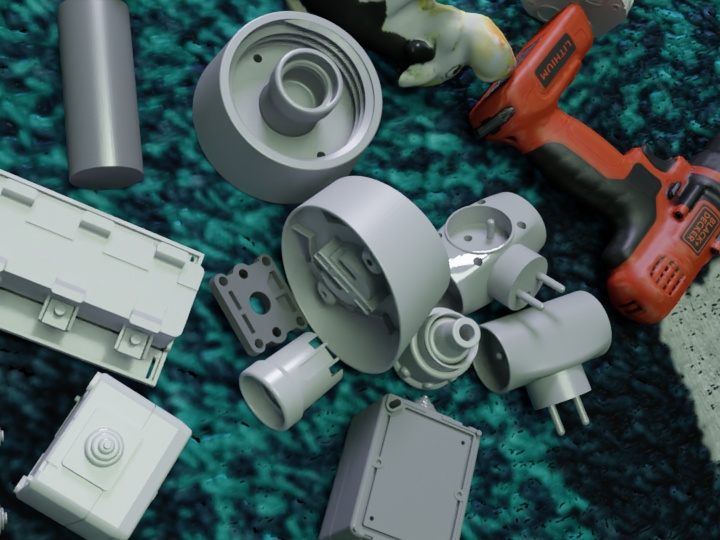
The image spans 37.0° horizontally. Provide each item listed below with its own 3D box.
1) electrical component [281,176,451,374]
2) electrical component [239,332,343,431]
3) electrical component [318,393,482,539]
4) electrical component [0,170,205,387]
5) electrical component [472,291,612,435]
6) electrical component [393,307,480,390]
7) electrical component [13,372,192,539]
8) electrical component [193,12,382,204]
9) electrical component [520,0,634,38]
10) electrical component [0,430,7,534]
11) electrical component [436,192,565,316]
[{"bbox_3d":[0.000,0.000,0.600,0.099,0.099,0.064,47,58,-4],"label":"electrical component"},{"bbox_3d":[-0.038,0.061,0.600,0.046,0.040,0.040,-36,90,-32],"label":"electrical component"},{"bbox_3d":[0.022,0.116,0.599,0.062,0.061,0.096,24,60,-14],"label":"electrical component"},{"bbox_3d":[-0.148,0.001,0.558,0.121,0.063,0.078,23,69,-15],"label":"electrical component"},{"bbox_3d":[0.116,0.060,0.657,0.077,0.044,0.079,-17,82,-25],"label":"electrical component"},{"bbox_3d":[0.048,0.042,0.625,0.048,0.062,0.048,6,73,-21],"label":"electrical component"},{"bbox_3d":[-0.122,0.095,0.523,0.061,0.096,0.061,34,65,-10],"label":"electrical component"},{"bbox_3d":[-0.039,-0.099,0.632,0.108,0.060,0.108,6,73,-20],"label":"electrical component"},{"bbox_3d":[0.150,-0.199,0.725,0.080,0.080,0.051,25,73,-14],"label":"electrical component"},{"bbox_3d":[-0.220,0.102,0.509,0.100,0.048,0.099,-2,76,-22],"label":"electrical component"},{"bbox_3d":[0.086,-0.002,0.651,0.077,0.044,0.079,-38,53,-26],"label":"electrical component"}]
